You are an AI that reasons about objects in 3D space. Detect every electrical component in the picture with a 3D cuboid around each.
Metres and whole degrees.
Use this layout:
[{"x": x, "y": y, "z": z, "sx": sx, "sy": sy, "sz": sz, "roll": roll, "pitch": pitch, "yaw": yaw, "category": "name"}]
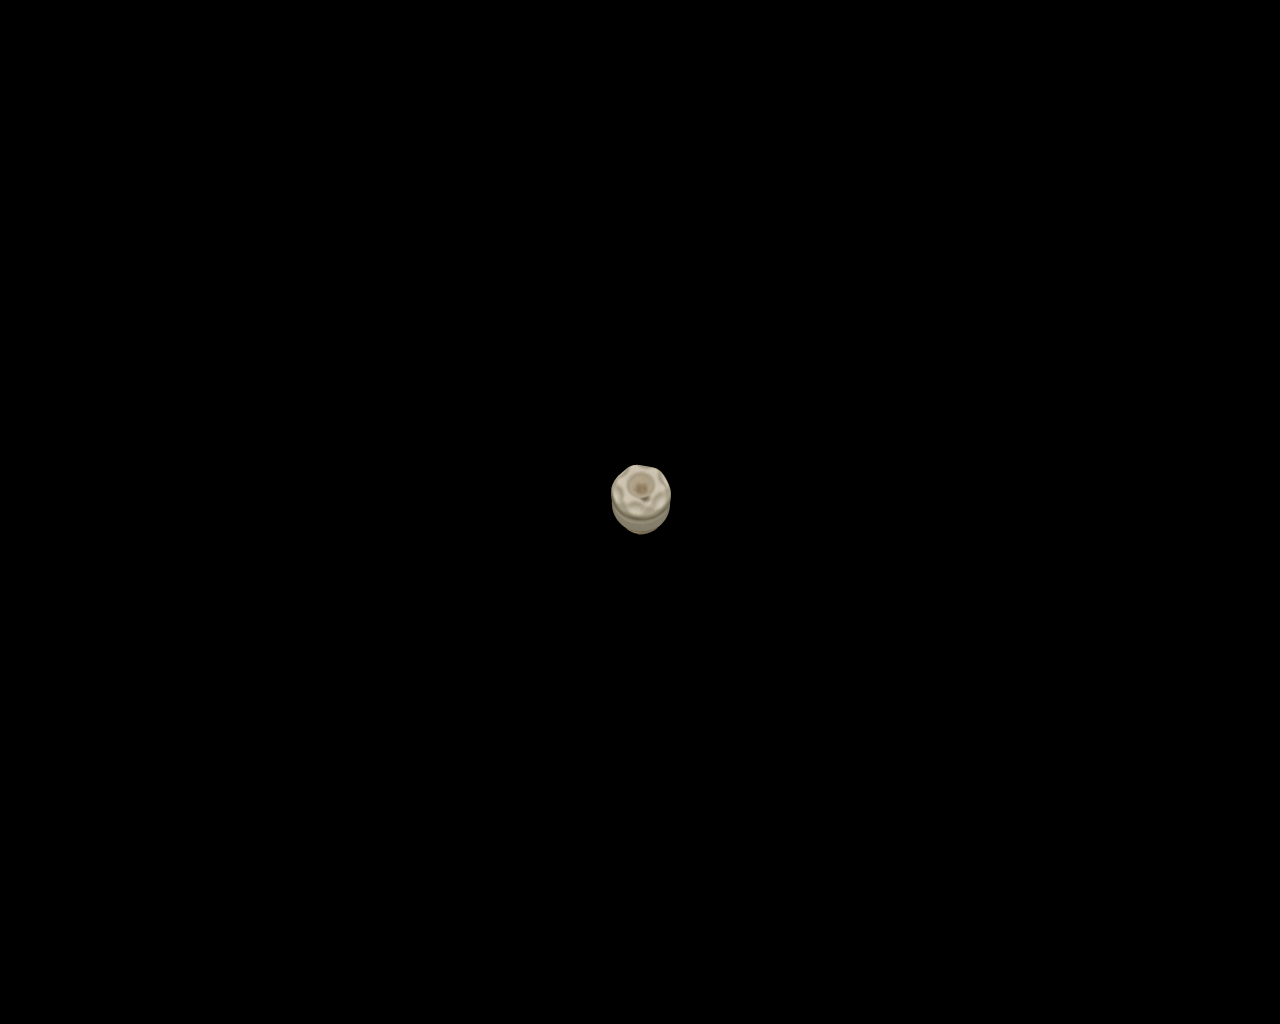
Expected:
[{"x": 0.001, "y": -0.003, "z": 0.650, "sx": 0.035, "sy": 0.035, "sz": 0.061, "roll": 0, "pitch": -27, "yaw": 0, "category": "electrical component"}]
